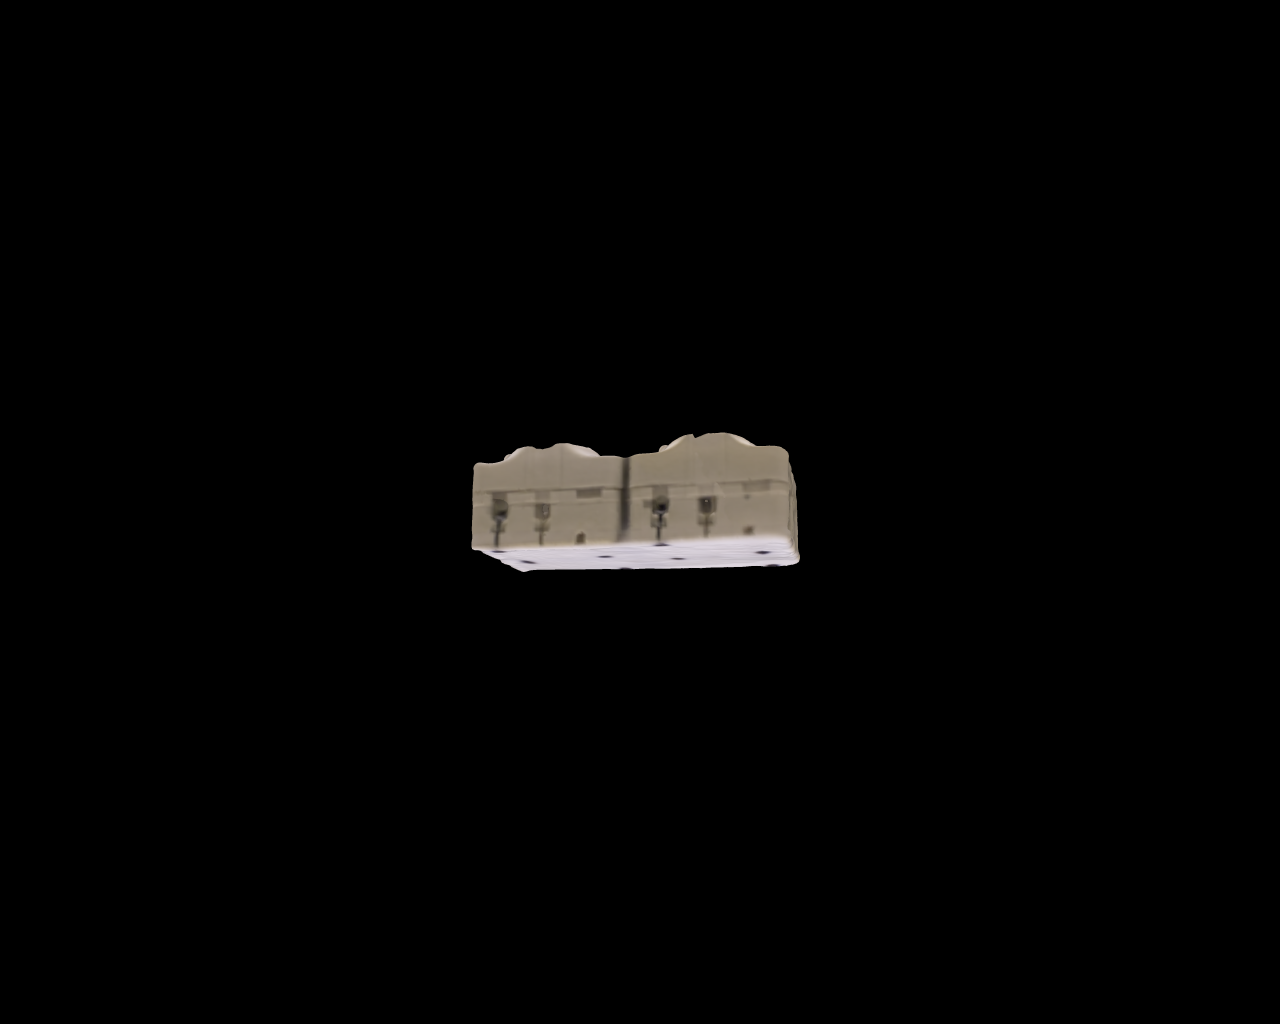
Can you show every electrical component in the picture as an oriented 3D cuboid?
[{"bbox_3d":[0.001,-0.003,0.650,0.186,0.060,0.105,-2,-11,12],"label":"electrical component"}]
